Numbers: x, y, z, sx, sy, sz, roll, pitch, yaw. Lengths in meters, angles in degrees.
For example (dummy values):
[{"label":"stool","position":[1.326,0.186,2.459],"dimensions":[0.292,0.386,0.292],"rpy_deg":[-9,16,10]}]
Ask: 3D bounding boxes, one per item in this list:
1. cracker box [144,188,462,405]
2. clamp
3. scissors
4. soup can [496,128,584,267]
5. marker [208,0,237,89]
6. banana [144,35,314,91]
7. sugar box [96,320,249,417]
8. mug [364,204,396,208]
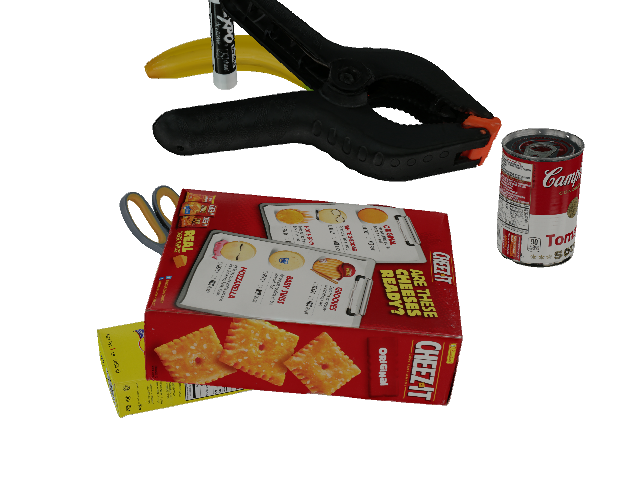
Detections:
[{"label":"cracker box","position":[-0.011,0.039,0.788],"dimensions":[0.213,0.072,0.164],"rpy_deg":[5,33,-1]},{"label":"clamp","position":[0.002,-0.067,0.544],"dimensions":[0.171,0.120,0.039],"rpy_deg":[22,-29,8]},{"label":"scissors","position":[-0.152,0.019,1.219],"dimensions":[0.016,0.201,0.096],"rpy_deg":[-27,18,38]},{"label":"soup can","position":[0.187,-0.036,0.913],"dimensions":[0.068,0.102,0.068],"rpy_deg":[-1,26,0]},{"label":"marker","position":[-0.074,-0.166,0.797],"dimensions":[0.020,0.020,0.121],"rpy_deg":[0,-44,-1]},{"label":"banana","position":[-0.081,-0.182,1.088],"dimensions":[0.198,0.037,0.069],"rpy_deg":[10,44,20]},{"label":"sugar box","position":[-0.113,0.106,0.997],"dimensions":[0.176,0.048,0.093],"rpy_deg":[-12,33,-16]},{"label":"mug","position":[0.082,0.013,1.332],"dimensions":[0.117,0.081,0.093],"rpy_deg":[18,27,26]}]
